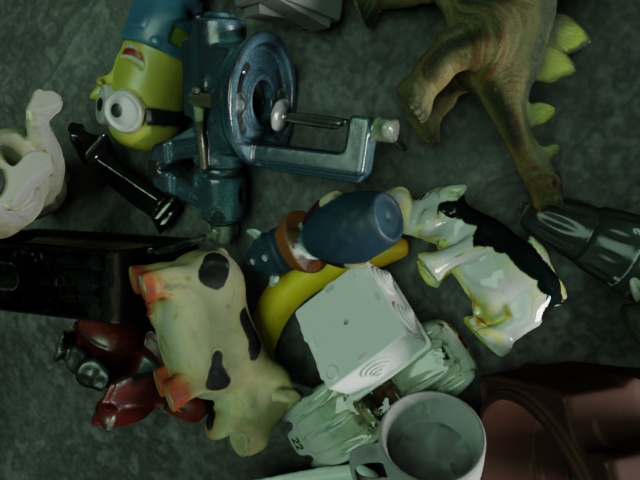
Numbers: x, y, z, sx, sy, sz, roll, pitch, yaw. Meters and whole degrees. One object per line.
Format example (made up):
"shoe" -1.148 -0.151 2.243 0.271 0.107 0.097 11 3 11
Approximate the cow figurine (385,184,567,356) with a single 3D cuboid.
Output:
"cow figurine" 0.131 0.006 0.463 0.098 0.068 0.167 -38 85 3

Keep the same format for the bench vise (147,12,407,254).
"bench vise" -0.048 -0.089 0.494 0.241 0.129 0.223 11 99 22

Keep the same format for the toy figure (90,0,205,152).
"toy figure" -0.162 -0.177 0.545 0.082 0.089 0.180 23 91 53

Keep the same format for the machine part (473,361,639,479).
"machine part" 0.185 0.192 0.376 0.087 0.201 0.201 -7 82 -7

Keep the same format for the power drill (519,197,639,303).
"power drill" 0.302 -0.034 0.400 0.232 0.086 0.207 36 100 12

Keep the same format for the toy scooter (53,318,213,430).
"toy scooter" -0.204 0.136 0.549 0.184 0.135 0.075 31 104 16

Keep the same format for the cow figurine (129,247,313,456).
"cow figurine" -0.086 0.102 0.489 0.127 0.085 0.194 -17 97 -24

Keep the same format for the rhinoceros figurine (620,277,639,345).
"rhinoceros figurine" 0.292 0.019 0.338 0.190 0.073 0.112 -38 88 18

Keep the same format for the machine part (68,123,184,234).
"machine part" -0.211 -0.066 0.577 0.139 0.084 0.039 38 61 3

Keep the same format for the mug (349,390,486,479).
"mug" 0.082 0.193 0.448 0.110 0.081 0.107 -14 128 -2

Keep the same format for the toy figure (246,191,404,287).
"toy figure" -0.001 0.000 0.471 0.155 0.057 0.064 -17 69 39

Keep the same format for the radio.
"radio" -0.260 0.031 0.563 0.230 0.131 0.073 2 96 18

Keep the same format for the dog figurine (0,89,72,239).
"dog figurine" -0.307 -0.041 0.533 0.121 0.190 0.172 18 60 -6

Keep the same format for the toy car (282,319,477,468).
"toy car" 0.050 0.147 0.506 0.202 0.056 0.073 -36 82 16

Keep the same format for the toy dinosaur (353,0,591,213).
"toy dinosaur" 0.113 -0.247 0.442 0.199 0.105 0.471 -23 82 11
